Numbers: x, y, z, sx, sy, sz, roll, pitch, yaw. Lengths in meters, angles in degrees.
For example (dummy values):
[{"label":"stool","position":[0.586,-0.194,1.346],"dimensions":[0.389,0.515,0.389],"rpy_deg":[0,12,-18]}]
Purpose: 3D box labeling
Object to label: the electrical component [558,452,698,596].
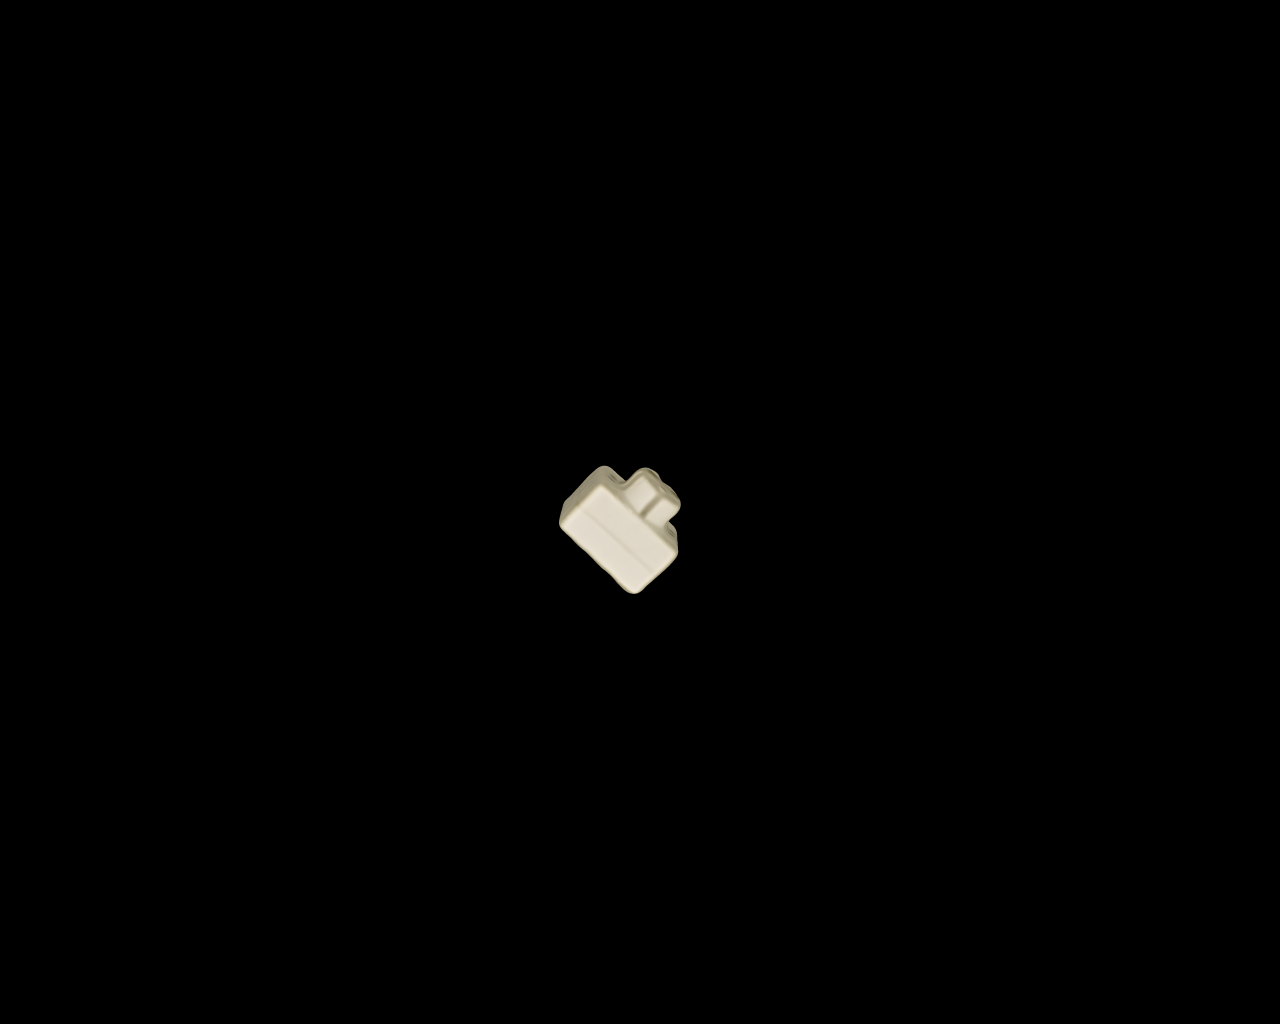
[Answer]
[{"label":"electrical component","position":[0.001,-0.003,0.650],"dimensions":[0.065,0.076,0.047],"rpy_deg":[43,12,-11]}]
